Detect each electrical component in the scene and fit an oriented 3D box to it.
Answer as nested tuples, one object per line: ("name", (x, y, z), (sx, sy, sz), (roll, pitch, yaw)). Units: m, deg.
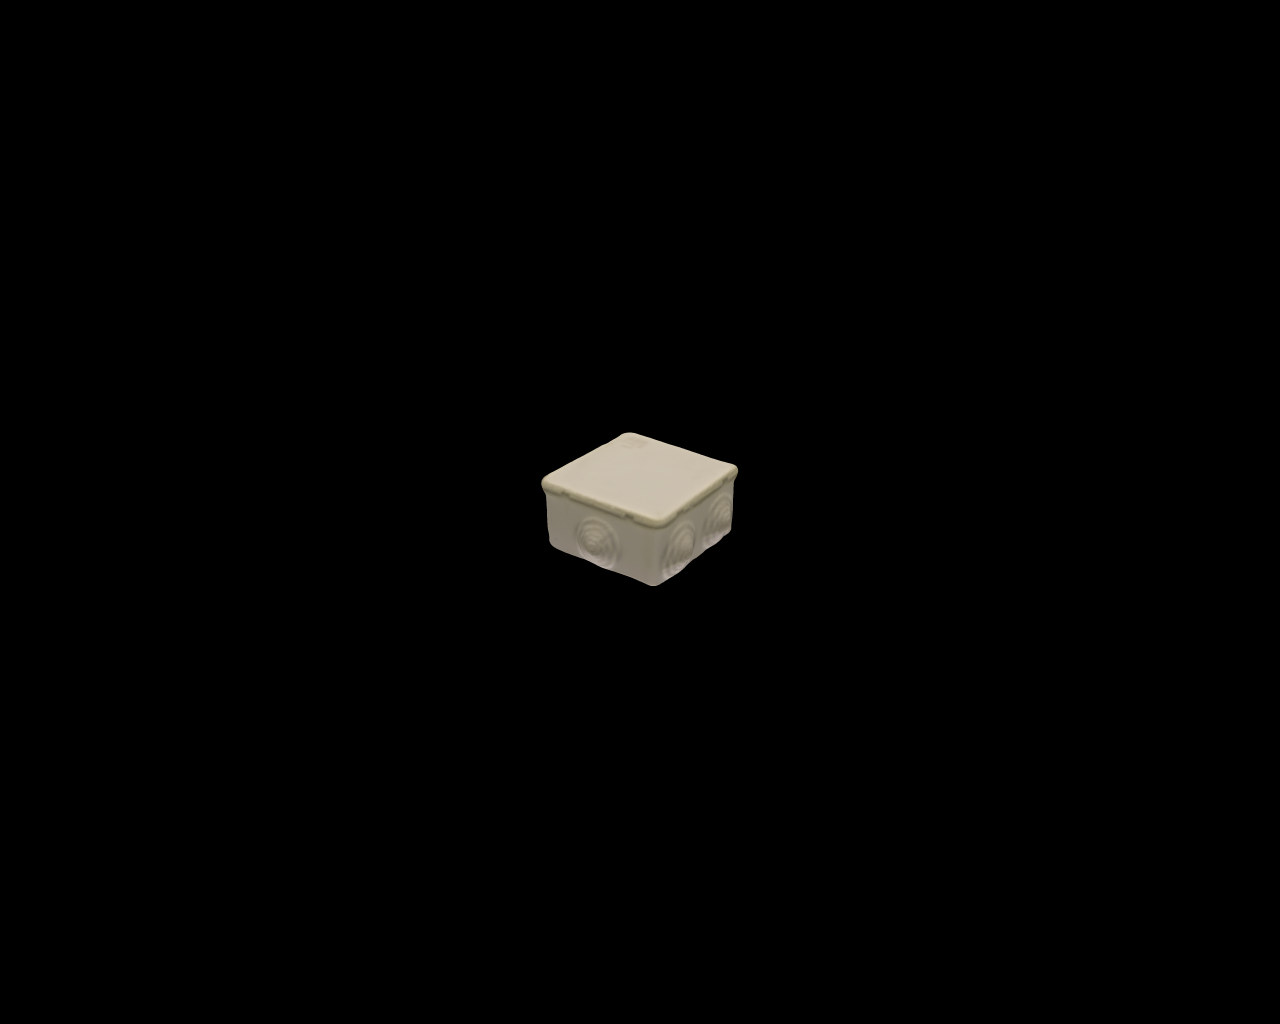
("electrical component", (0.001, -0.003, 0.650), (0.100, 0.048, 0.100), (20, 35, 31))
